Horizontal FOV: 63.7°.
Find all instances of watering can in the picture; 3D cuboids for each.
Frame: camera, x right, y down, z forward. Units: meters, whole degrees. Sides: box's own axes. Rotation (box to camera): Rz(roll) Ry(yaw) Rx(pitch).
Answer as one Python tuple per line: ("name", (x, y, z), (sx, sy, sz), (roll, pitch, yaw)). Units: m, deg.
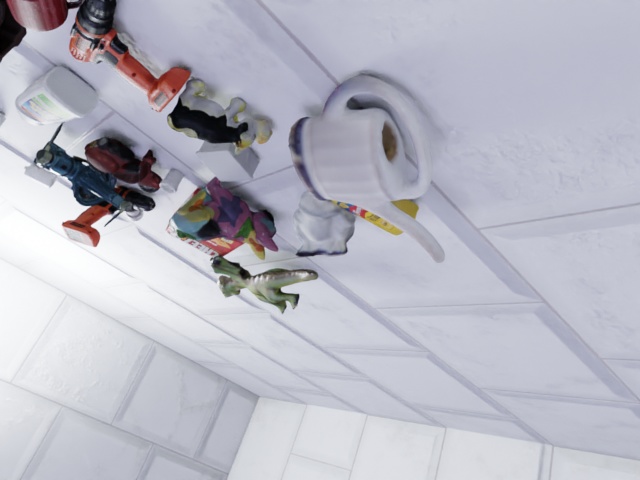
("watering can", (0.079, -0.097, 0.835), (0.224, 0.106, 0.341), (1, 128, 32))

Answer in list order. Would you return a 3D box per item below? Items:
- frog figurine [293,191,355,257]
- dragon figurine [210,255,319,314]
("frog figurine", (0.003, -0.053, 1.046), (0.138, 0.124, 0.157), (8, 114, 42))
("dragon figurine", (-0.176, 0.099, 1.357), (0.242, 0.124, 0.404), (18, 155, -16))
